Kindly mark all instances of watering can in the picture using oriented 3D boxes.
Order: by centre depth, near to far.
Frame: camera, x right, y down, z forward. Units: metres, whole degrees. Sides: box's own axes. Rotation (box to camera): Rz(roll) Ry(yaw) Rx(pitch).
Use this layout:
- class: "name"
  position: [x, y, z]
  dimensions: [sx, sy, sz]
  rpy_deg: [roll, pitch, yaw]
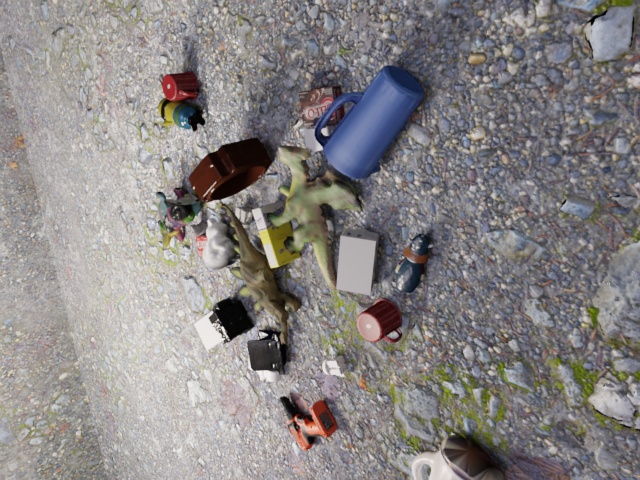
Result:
- class: "watering can"
  position: [0.371, 0.609, 1.210]
  dimensions: [0.351, 0.105, 0.220]
  rpy_deg: [28, 122, 34]

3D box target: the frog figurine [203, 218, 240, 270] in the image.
- class: "frog figurine"
  position: [-0.334, 0.010, 1.664]
  dimensions: [0.137, 0.124, 0.158]
  rpy_deg: [0, 117, 63]

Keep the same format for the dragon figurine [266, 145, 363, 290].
- class: "dragon figurine"
  position: [0.004, -0.067, 1.335]
  dimensions: [0.240, 0.124, 0.408]
  rpy_deg: [-28, 101, 41]
